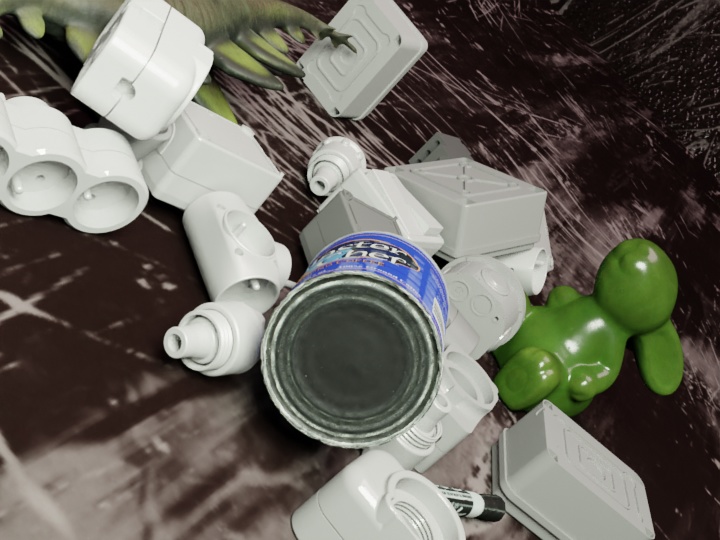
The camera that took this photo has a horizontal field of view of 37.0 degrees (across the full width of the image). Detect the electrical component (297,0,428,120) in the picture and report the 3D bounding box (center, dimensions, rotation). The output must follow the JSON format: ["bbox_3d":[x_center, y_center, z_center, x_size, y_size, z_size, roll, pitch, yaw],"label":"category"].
[{"bbox_3d":[0.002,-0.213,1.074,0.078,0.113,0.057,53,28,16],"label":"electrical component"}]

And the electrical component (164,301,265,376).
[{"bbox_3d":[-0.085,0.040,0.618,0.043,0.043,0.062,55,26,20],"label":"electrical component"}]

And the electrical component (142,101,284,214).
[{"bbox_3d":[-0.104,-0.069,0.736,0.096,0.061,0.061,23,23,-47],"label":"electrical component"}]

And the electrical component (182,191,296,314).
[{"bbox_3d":[-0.072,-0.005,0.709,0.079,0.044,0.077,20,35,-45],"label":"electrical component"}]

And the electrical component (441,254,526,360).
[{"bbox_3d":[0.090,0.031,0.872,0.080,0.080,0.051,48,29,6],"label":"electrical component"}]

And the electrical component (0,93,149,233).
[{"bbox_3d":[-0.191,-0.074,0.617,0.138,0.052,0.073,17,37,-47],"label":"electrical component"}]

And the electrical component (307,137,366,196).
[{"bbox_3d":[-0.025,-0.082,0.910,0.048,0.048,0.062,43,31,-6],"label":"electrical component"}]

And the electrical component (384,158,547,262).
[{"bbox_3d":[0.089,-0.055,0.951,0.109,0.056,0.109,-12,29,-39],"label":"electrical component"}]

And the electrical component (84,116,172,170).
[{"bbox_3d":[-0.154,-0.081,0.684,0.045,0.055,0.045,36,26,-21],"label":"electrical component"}]

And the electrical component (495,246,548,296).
[{"bbox_3d":[0.133,0.008,0.998,0.043,0.077,0.079,-58,146,-36],"label":"electrical component"}]

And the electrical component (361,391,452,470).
[{"bbox_3d":[0.032,0.100,0.686,0.043,0.062,0.043,33,31,-22],"label":"electrical component"}]

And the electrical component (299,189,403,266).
[{"bbox_3d":[0.000,0.000,0.797,0.062,0.061,0.096,25,31,-38],"label":"electrical component"}]

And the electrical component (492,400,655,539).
[{"bbox_3d":[0.155,0.162,0.795,0.113,0.057,0.078,39,24,-14],"label":"electrical component"}]

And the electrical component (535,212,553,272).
[{"bbox_3d":[0.152,-0.033,1.063,0.100,0.048,0.099,-14,95,-63],"label":"electrical component"}]

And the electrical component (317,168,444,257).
[{"bbox_3d":[0.024,-0.034,0.888,0.096,0.061,0.062,55,26,20],"label":"electrical component"}]

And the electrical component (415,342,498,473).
[{"bbox_3d":[0.058,0.092,0.751,0.050,0.056,0.089,47,24,4],"label":"electrical component"}]

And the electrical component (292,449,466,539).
[{"bbox_3d":[0.018,0.150,0.591,0.095,0.059,0.054,50,24,10],"label":"electrical component"}]

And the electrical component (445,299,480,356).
[{"bbox_3d":[0.058,0.051,0.820,0.047,0.055,0.055,47,24,-7],"label":"electrical component"}]

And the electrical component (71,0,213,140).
[{"bbox_3d":[-0.129,-0.124,0.652,0.059,0.053,0.095,35,26,-21],"label":"electrical component"}]
